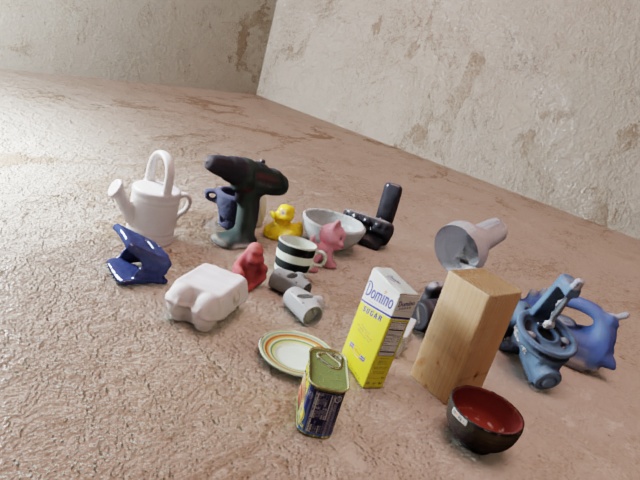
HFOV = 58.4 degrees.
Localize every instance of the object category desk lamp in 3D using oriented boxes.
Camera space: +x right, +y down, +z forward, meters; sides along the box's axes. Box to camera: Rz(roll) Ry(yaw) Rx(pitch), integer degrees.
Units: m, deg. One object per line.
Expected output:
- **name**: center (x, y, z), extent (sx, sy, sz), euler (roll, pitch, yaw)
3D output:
- **desk lamp**: center (0.344, 0.052, 1.311), extent (0.204, 0.213, 0.117), euler (-5, 28, -45)

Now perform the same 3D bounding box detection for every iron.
- **iron**: center (0.514, 0.172, 1.225), extent (0.257, 0.141, 0.119), euler (22, 21, 17)

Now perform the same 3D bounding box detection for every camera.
- **camera**: center (0.246, 0.138, 1.170), extent (0.137, 0.101, 0.142), euler (4, 23, -31)

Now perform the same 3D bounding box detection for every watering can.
- **watering can**: center (-0.346, -0.090, 1.188), extent (0.100, 0.194, 0.173), euler (24, 21, 23)

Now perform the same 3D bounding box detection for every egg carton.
- **egg carton**: center (-0.191, 0.097, 0.988), extent (0.107, 0.069, 0.150), euler (20, 20, 12)

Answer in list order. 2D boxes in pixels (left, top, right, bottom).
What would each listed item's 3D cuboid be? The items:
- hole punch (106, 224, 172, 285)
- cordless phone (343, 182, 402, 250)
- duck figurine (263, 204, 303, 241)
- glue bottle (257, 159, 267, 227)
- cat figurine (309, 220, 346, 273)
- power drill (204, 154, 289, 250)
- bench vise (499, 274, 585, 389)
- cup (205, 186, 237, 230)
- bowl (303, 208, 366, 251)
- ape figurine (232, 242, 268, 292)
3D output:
- **hole punch**: center (-0.328, 0.023, 1.049), extent (0.101, 0.091, 0.108), euler (0, 25, -38)
- **cordless phone**: center (0.142, -0.081, 1.555), extent (0.147, 0.185, 0.094), euler (18, 20, 6)
- **duck figurine**: center (-0.086, -0.047, 1.434), extent (0.105, 0.086, 0.077), euler (3, 23, -32)
- **glue bottle**: center (-0.165, -0.123, 1.448), extent (0.078, 0.173, 0.037), euler (20, 20, 12)
- **cat figurine**: center (0.012, 0.005, 1.324), extent (0.067, 0.118, 0.128), euler (29, 23, 32)
- **power drill**: center (-0.177, -0.088, 1.291), extent (0.230, 0.208, 0.075), euler (-6, 29, -46)
- **bench vise**: center (0.419, 0.146, 1.106), extent (0.122, 0.220, 0.206), euler (5, 22, -28)
- **cup**: center (-0.227, -0.076, 1.389), extent (0.118, 0.095, 0.091), euler (10, 20, -16)
- **bowl**: center (0.029, -0.018, 1.462), extent (0.167, 0.075, 0.167), euler (14, 20, -5)
- **ape figurine**: center (-0.136, 0.049, 1.127), extent (0.078, 0.092, 0.076), euler (5, 22, -28)
